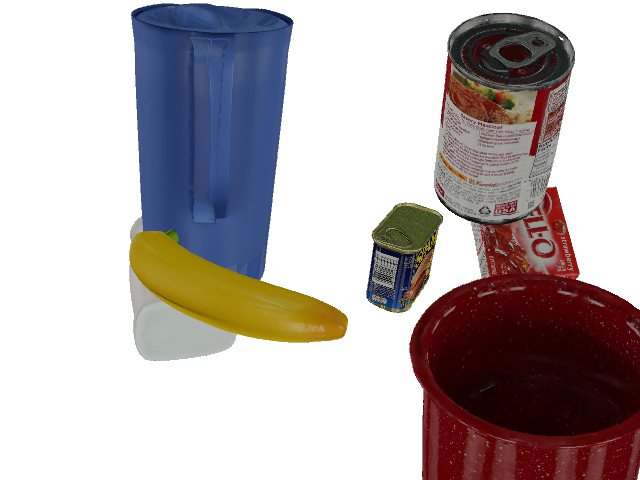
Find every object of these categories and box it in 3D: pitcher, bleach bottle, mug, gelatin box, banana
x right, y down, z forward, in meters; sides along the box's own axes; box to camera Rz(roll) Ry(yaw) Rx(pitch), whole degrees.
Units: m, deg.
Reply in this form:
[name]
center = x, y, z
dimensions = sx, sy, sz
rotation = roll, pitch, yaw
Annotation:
[pitcher]
center = -0.096, -0.075, 0.912
dimensions = 0.145, 0.243, 0.148
rotation = 20, 26, 35
[bleach bottle]
center = -0.159, 0.030, 1.105
dimensions = 0.102, 0.068, 0.251
rotation = -5, 27, -17
[mug]
center = 0.092, 0.073, 0.402
dimensions = 0.117, 0.081, 0.093
rotation = 5, 36, 10
[gelatin box]
center = 0.165, -0.001, 0.874
dimensions = 0.073, 0.089, 0.030
rotation = -3, -34, -4
[banana]
center = -0.070, 0.026, 0.697
dimensions = 0.069, 0.037, 0.198
rotation = -22, 33, -36

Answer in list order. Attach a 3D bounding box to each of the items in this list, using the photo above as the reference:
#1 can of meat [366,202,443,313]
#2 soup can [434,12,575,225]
[can of meat]
center = 0.091, 0.019, 1.178
dimensions = 0.057, 0.084, 0.102
rotation = 18, 33, 18
[soup can]
center = 0.102, -0.067, 0.604
dimensions = 0.068, 0.068, 0.102
rotation = 0, -44, 0
